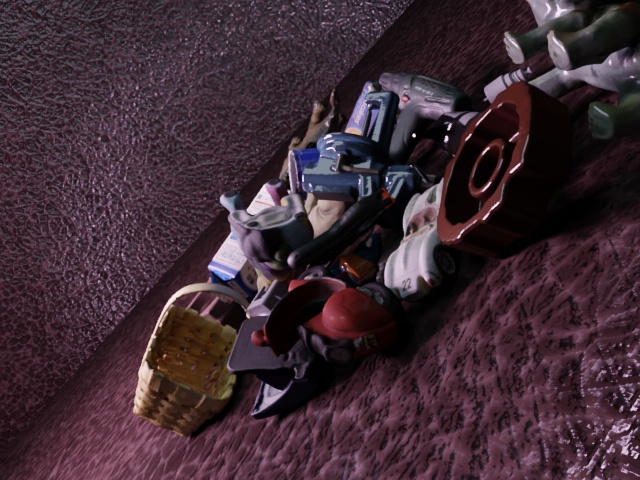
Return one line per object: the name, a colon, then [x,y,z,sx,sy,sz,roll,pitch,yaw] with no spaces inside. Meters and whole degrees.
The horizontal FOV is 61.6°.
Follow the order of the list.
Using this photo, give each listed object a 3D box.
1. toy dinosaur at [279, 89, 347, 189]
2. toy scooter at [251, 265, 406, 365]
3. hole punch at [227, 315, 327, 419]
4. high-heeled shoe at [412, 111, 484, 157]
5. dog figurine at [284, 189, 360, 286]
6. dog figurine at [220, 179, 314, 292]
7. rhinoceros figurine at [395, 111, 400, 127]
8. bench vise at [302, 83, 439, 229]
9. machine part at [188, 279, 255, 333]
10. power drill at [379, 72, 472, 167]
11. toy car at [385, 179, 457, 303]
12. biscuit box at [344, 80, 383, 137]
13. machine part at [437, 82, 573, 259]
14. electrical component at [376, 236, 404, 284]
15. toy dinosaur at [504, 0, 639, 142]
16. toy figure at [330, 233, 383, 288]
toy dinosaur: [-0.046,-0.164,1.283,0.471,0.105,0.198,119,174,-50]
toy scooter: [0.000,0.093,0.614,0.135,0.075,0.184,-32,29,-28]
hole punch: [-0.043,0.157,0.685,0.116,0.092,0.142,-9,24,13]
high-heeled shoe: [0.243,-0.141,0.742,0.145,0.086,0.249,-12,22,-34]
dog figurine: [0.000,-0.001,0.950,0.190,0.121,0.172,-66,18,-14]
dog figurine: [-0.064,0.026,0.831,0.108,0.218,0.192,-23,37,-13]
rhinoceros figurine: [0.160,-0.220,1.104,0.190,0.073,0.112,-51,5,-10]
bench vise: [0.087,-0.144,0.849,0.224,0.128,0.240,1,69,36]
machine part: [-0.201,0.138,1.114,0.201,0.087,0.201,-25,27,53]
power drill: [0.148,-0.213,0.985,0.232,0.085,0.207,28,75,45]
toy car: [0.129,-0.003,0.651,0.073,0.056,0.202,-33,20,41]
biscuit box: [0.097,-0.243,1.165,0.063,0.059,0.202,-26,-33,-51]
machine part: [0.187,-0.069,0.556,0.179,0.056,0.179,-160,90,-80]
electrical component: [0.107,0.017,0.723,0.063,0.021,0.094,-34,20,41]
toy dinosaur: [0.316,-0.198,0.548,0.192,0.131,0.405,-27,30,5]
toy figure: [0.035,0.053,0.759,0.154,0.057,0.064,-42,21,-2]
